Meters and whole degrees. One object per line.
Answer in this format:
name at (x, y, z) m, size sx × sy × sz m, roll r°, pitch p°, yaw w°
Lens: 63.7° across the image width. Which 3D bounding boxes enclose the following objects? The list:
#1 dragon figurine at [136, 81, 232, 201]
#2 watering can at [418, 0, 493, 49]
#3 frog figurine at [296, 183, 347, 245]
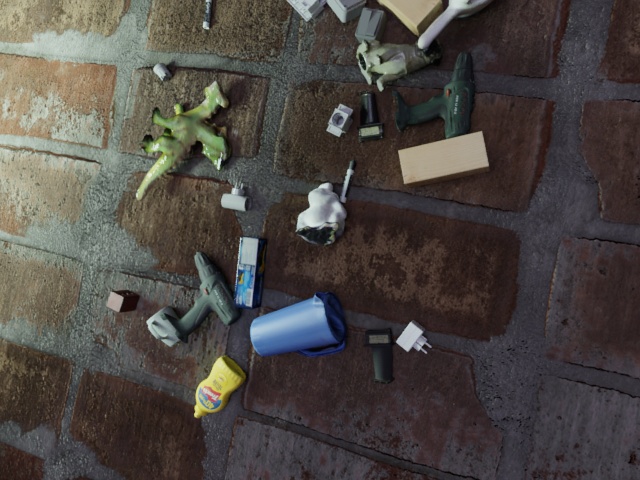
dragon figurine at (-0.387, -0.281, 1.540) m, size 0.243 × 0.409 × 0.122 m, roll 18°, pitch -176°, yaw 11°
watering can at (0.355, -0.589, 1.246) m, size 0.345 × 0.104 × 0.226 m, roll -45°, pitch -176°, yaw 11°
frog figurine at (0.004, -0.071, 1.404) m, size 0.136 × 0.121 × 0.163 m, roll -22°, pitch -136°, yaw 26°
